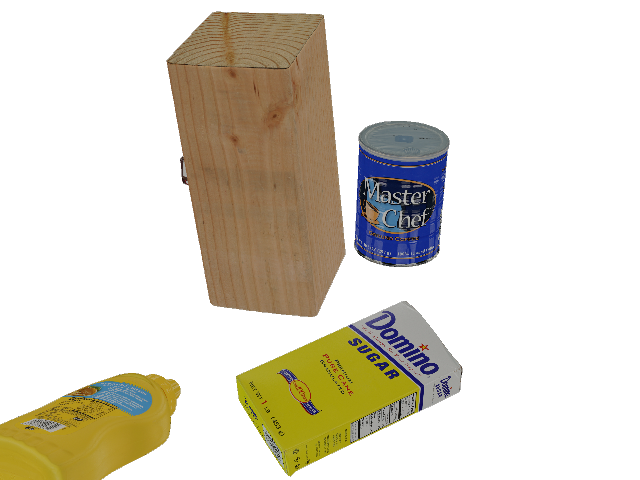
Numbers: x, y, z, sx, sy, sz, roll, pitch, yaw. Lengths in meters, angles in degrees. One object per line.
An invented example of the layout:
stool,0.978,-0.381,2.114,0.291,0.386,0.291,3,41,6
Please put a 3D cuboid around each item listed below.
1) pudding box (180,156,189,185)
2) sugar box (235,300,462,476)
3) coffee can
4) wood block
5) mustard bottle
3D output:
pudding box,-0.101,-0.094,1.287,0.090,0.039,0.113,18,38,24
sugar box,0.025,0.125,0.930,0.176,0.048,0.093,-25,51,-17
coffee can,0.092,-0.055,1.235,0.103,0.140,0.103,1,28,-1
wood block,-0.042,-0.054,0.792,0.090,0.206,0.090,5,36,17
mustard bottle,-0.177,0.150,0.856,0.096,0.058,0.191,6,16,30
